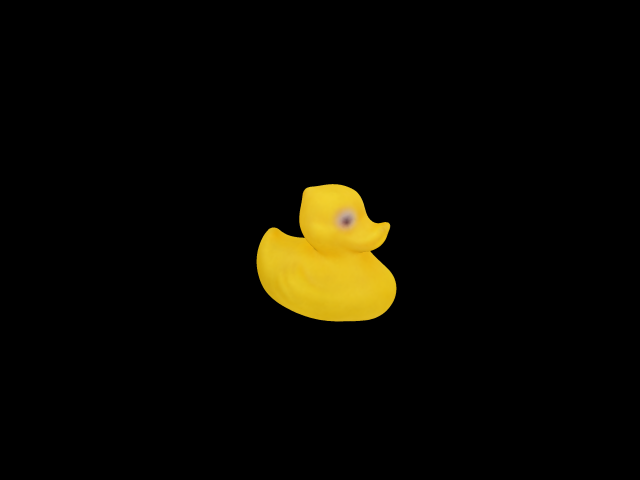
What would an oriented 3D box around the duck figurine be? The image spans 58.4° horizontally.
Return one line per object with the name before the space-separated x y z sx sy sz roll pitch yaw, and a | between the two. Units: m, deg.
duck figurine | 0.004 0.001 0.400 0.104 0.086 0.078 13 32 23
